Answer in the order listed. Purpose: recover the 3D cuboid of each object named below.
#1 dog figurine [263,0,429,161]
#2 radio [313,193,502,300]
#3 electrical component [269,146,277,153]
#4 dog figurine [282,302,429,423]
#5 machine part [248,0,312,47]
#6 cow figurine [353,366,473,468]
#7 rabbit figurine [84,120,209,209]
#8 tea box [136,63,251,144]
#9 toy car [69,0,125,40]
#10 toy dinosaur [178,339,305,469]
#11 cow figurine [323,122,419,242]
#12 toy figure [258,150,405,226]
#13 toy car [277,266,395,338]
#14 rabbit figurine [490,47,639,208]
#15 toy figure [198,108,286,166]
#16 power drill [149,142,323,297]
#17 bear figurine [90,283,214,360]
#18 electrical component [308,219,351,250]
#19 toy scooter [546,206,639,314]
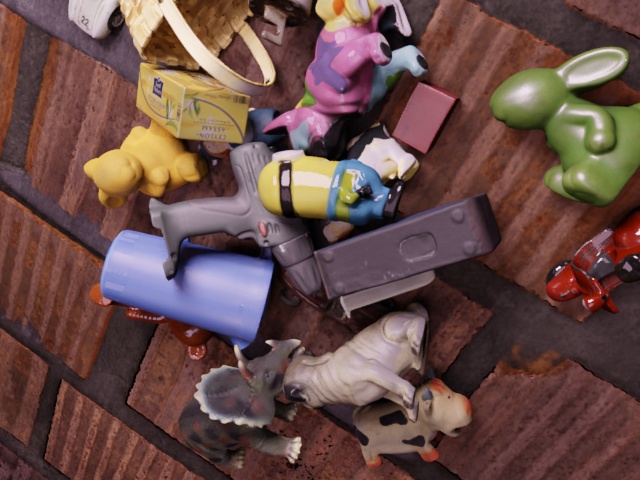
[{"bbox_3d":[0.012,-0.210,0.694,0.219,0.108,0.191,-30,75,39],"label":"dog figurine"},{"bbox_3d":[0.113,0.009,0.704,0.230,0.131,0.073,-21,89,21],"label":"radio"},{"bbox_3d":[-0.047,-0.081,0.796,0.075,0.048,0.119,-28,96,27],"label":"electrical component"},{"bbox_3d":[0.051,0.160,0.760,0.191,0.172,0.121,7,141,19],"label":"dog figurine"},{"bbox_3d":[-0.037,-0.352,0.647,0.079,0.079,0.243,5,85,20],"label":"machine part"},{"bbox_3d":[0.140,0.272,0.829,0.195,0.085,0.127,-19,106,27],"label":"cow figurine"},{"bbox_3d":[-0.282,-0.114,0.811,0.162,0.173,0.121,-16,106,21],"label":"rabbit figurine"},{"bbox_3d":[-0.179,-0.190,0.742,0.170,0.098,0.068,39,123,47],"label":"tea box"},{"bbox_3d":[-0.310,-0.395,0.787,0.073,0.056,0.201,37,118,6],"label":"toy car"},{"bbox_3d":[-0.159,0.295,0.884,0.192,0.131,0.405,33,132,-22],"label":"toy dinosaur"},{"bbox_3d":[0.049,-0.077,0.740,0.167,0.068,0.098,-45,78,18],"label":"cow figurine"},{"bbox_3d":[0.010,-0.060,0.668,0.180,0.089,0.082,16,151,11],"label":"toy figure"},{"bbox_3d":[0.020,0.095,0.830,0.202,0.053,0.089,29,120,9],"label":"toy car"},{"bbox_3d":[0.282,-0.139,0.602,0.170,0.121,0.159,35,111,4],"label":"rabbit figurine"},{"bbox_3d":[-0.125,-0.154,0.800,0.155,0.057,0.064,-11,65,26],"label":"toy figure"},{"bbox_3d":[-0.117,-0.007,0.737,0.207,0.086,0.231,-15,96,-5],"label":"power drill"},{"bbox_3d":[-0.261,0.110,0.906,0.196,0.132,0.120,35,83,15],"label":"bear figurine"},{"bbox_3d":[-0.002,-0.002,0.820,0.094,0.021,0.063,-31,95,27],"label":"electrical component"},{"bbox_3d":[0.350,0.030,0.627,0.184,0.135,0.075,-38,90,27],"label":"toy scooter"}]
